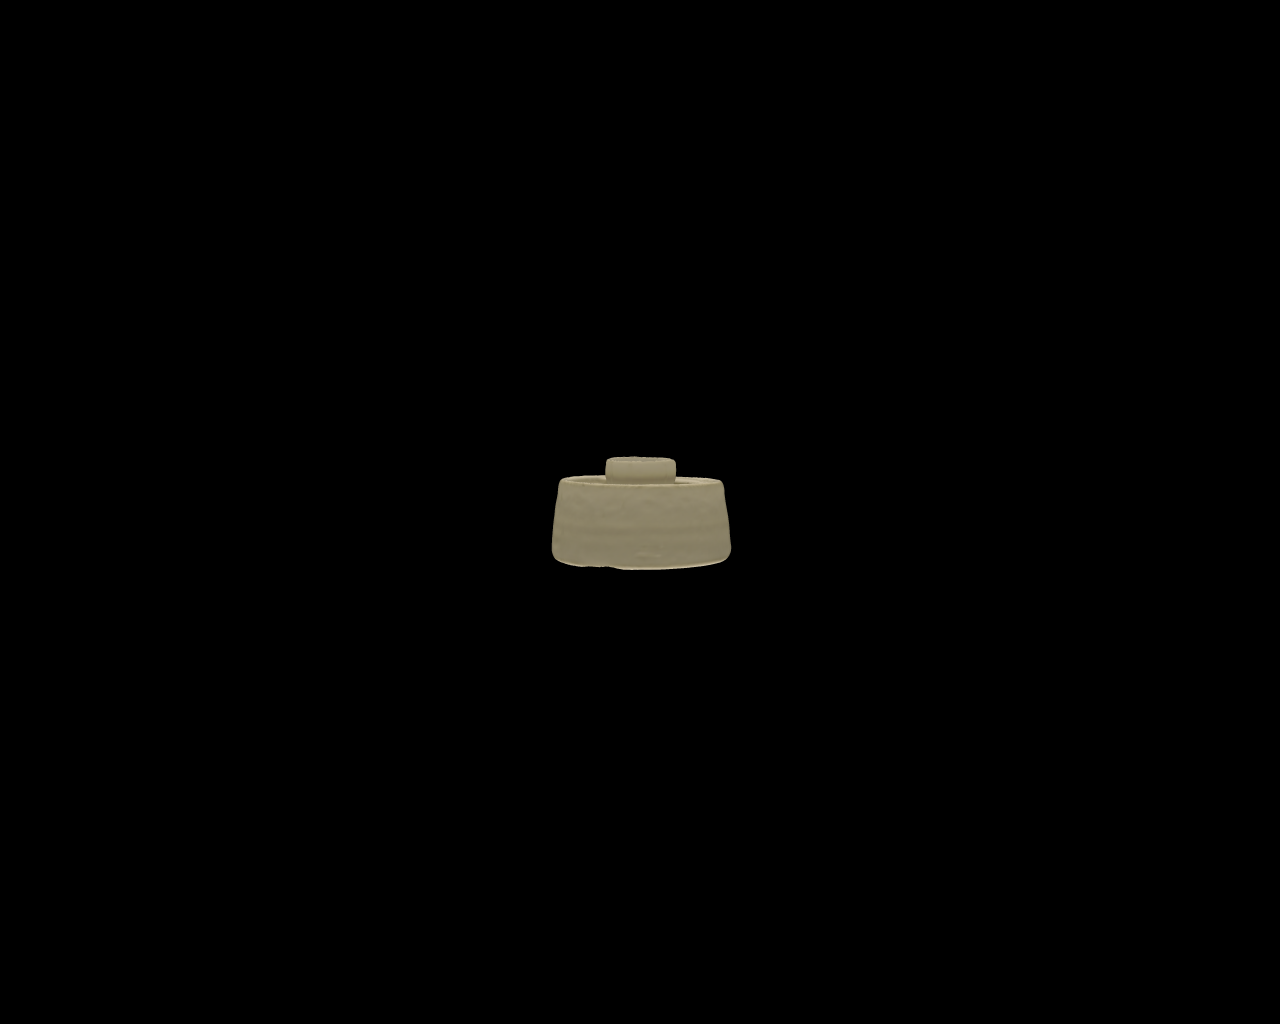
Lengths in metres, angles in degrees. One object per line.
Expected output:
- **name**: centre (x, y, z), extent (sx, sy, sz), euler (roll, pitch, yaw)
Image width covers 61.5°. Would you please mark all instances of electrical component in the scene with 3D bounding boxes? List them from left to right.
- **electrical component**: centre (0.001, -0.003, 0.650), extent (0.108, 0.060, 0.108), euler (0, 5, 0)
